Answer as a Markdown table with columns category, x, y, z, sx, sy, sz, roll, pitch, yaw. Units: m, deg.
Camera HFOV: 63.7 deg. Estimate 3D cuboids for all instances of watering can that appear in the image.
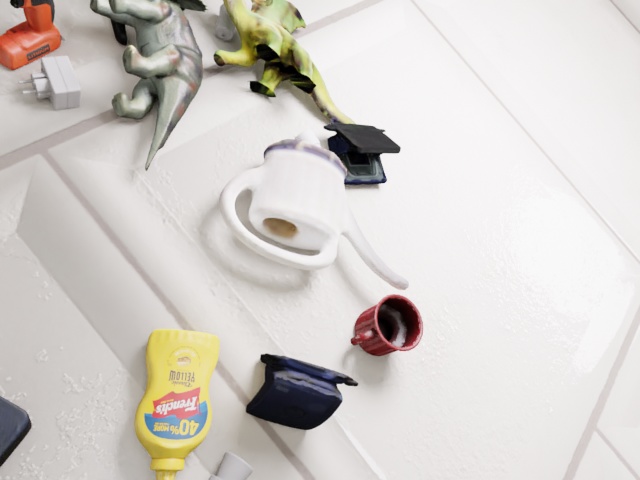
| category | x | y | z | sx | sy | sz | roll | pitch | yaw |
| --- | --- | --- | --- | --- | --- | --- | --- | --- | --- |
| watering can | 0.003 | -0.044 | 0.878 | 0.346 | 0.229 | 0.102 | 19 | -32 | -18 |

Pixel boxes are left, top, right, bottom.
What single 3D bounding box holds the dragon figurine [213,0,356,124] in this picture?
| category | x | y | z | sx | sy | sz | roll | pitch | yaw |
| --- | --- | --- | --- | --- | --- | --- | --- | --- | --- |
| dragon figurine | -0.065 | -0.391 | 1.015 | 0.406 | 0.248 | 0.121 | 29 | -36 | -33 |
